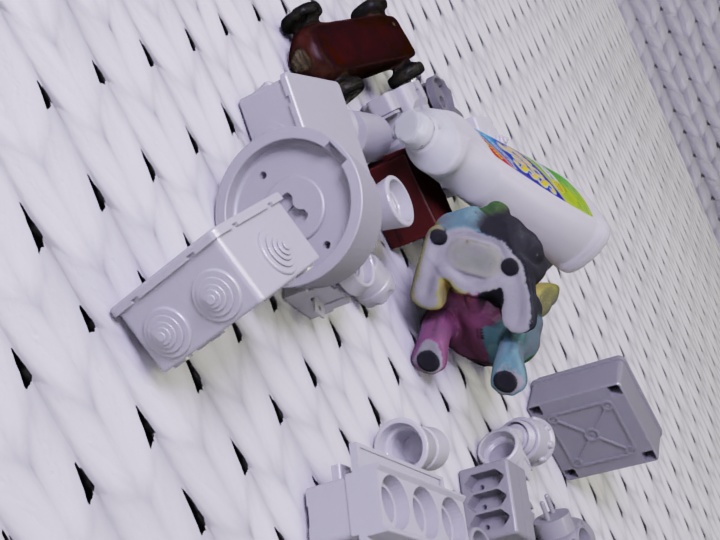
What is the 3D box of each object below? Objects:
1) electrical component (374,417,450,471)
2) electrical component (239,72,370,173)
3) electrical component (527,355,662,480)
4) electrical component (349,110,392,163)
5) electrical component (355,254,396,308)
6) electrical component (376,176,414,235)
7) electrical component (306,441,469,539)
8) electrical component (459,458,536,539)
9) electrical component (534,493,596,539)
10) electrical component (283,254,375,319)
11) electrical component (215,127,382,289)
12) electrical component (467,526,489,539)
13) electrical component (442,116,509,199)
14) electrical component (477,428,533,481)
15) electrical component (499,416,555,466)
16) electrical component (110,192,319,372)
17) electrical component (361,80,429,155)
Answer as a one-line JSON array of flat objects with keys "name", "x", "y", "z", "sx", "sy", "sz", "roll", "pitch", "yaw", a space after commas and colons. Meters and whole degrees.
[{"name": "electrical component", "x": 0.043, "y": 0.137, "z": 0.830, "sx": 0.065, "sy": 0.044, "sz": 0.044, "roll": 22, "pitch": 52, "yaw": -63}, {"name": "electrical component", "x": -0.042, "y": -0.099, "z": 0.831, "sx": 0.100, "sy": 0.048, "sz": 0.099, "roll": -9, "pitch": 79, "yaw": -64}, {"name": "electrical component", "x": 0.250, "y": 0.158, "z": 1.144, "sx": 0.108, "sy": 0.109, "sz": 0.056, "roll": 59, "pitch": 30, "yaw": -20}, {"name": "electrical component", "x": -0.009, "y": -0.114, "z": 0.915, "sx": 0.081, "sy": 0.043, "sz": 0.043, "roll": -7, "pitch": 77, "yaw": -63}, {"name": "electrical component", "x": 0.000, "y": 0.000, "z": 0.856, "sx": 0.061, "sy": 0.035, "sz": 0.035, "roll": 50, "pitch": 31, "yaw": -30}, {"name": "electrical component", "x": 0.010, "y": -0.048, "z": 0.888, "sx": 0.045, "sy": 0.055, "sz": 0.045, "roll": 44, "pitch": 35, "yaw": -42}, {"name": "electrical component", "x": 0.020, "y": 0.171, "z": 0.730, "sx": 0.121, "sy": 0.063, "sz": 0.078, "roll": 33, "pitch": 43, "yaw": -51}, {"name": "electrical component", "x": 0.127, "y": 0.209, "z": 0.931, "sx": 0.077, "sy": 0.047, "sz": 0.065, "roll": 37, "pitch": 40, "yaw": -48}, {"name": "electrical component", "x": 0.190, "y": 0.253, "z": 1.026, "sx": 0.077, "sy": 0.044, "sz": 0.079, "roll": -24, "pitch": 92, "yaw": -65}, {"name": "electrical component", "x": -0.023, "y": 0.001, "z": 0.784, "sx": 0.048, "sy": 0.055, "sz": 0.066, "roll": 39, "pitch": 38, "yaw": -46}, {"name": "electrical component", "x": -0.037, "y": -0.038, "z": 0.733, "sx": 0.060, "sy": 0.108, "sz": 0.108, "roll": 18, "pitch": 55, "yaw": -66}, {"name": "electrical component", "x": 0.074, "y": 0.220, "z": 0.818, "sx": 0.040, "sy": 0.046, "sz": 0.040, "roll": 44, "pitch": 35, "yaw": -42}, {"name": "electrical component", "x": 0.102, "y": -0.113, "z": 1.073, "sx": 0.061, "sy": 0.096, "sz": 0.061, "roll": -13, "pitch": 83, "yaw": -64}, {"name": "electrical component", "x": 0.134, "y": 0.174, "z": 0.984, "sx": 0.046, "sy": 0.040, "sz": 0.040, "roll": 55, "pitch": 28, "yaw": -37}, {"name": "electrical component", "x": 0.153, "y": 0.161, "z": 1.027, "sx": 0.062, "sy": 0.048, "sz": 0.048, "roll": 21, "pitch": 52, "yaw": -49}, {"name": "electrical component", "x": -0.080, "y": 0.007, "z": 0.619, "sx": 0.048, "sy": 0.100, "sz": 0.100, "roll": 54, "pitch": 26, "yaw": -2}, {"name": "electrical component", "x": 0.041, "y": -0.141, "z": 1.019, "sx": 0.057, "sy": 0.058, "sz": 0.078, "roll": 63, "pitch": 25, "yaw": -4}]
